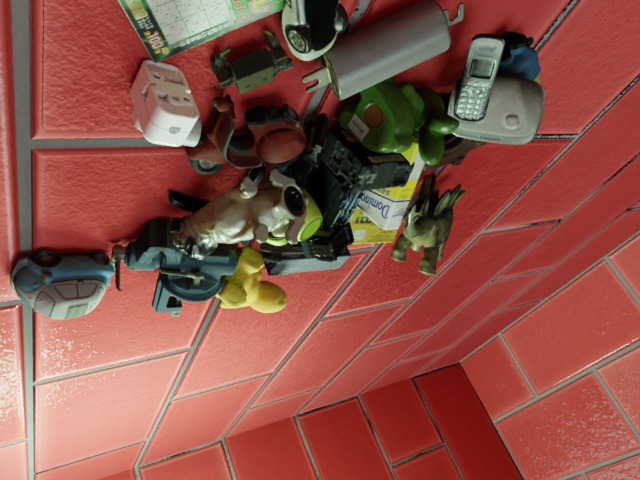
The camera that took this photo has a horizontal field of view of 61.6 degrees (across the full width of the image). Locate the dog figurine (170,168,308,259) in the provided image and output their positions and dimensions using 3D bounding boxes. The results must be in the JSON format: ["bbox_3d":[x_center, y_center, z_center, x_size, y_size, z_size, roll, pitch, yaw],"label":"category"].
[{"bbox_3d":[-0.132,-0.035,0.888,0.191,0.121,0.172,-15,169,39],"label":"dog figurine"}]

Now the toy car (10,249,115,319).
[{"bbox_3d":[-0.423,0.082,0.899,0.161,0.103,0.109,2,144,-40],"label":"toy car"}]

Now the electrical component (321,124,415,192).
[{"bbox_3d":[0.072,-0.139,0.884,0.115,0.134,0.058,-6,134,-34],"label":"electrical component"}]

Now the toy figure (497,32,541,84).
[{"bbox_3d":[0.335,-0.282,0.916,0.082,0.089,0.180,-19,148,23],"label":"toy figure"}]

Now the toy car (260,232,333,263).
[{"bbox_3d":[-0.041,0.000,1.104,0.202,0.053,0.089,0,102,-38],"label":"toy car"}]

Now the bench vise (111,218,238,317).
[{"bbox_3d":[-0.274,0.070,0.991,0.223,0.129,0.240,-5,143,-30],"label":"bench vise"}]

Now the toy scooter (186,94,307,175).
[{"bbox_3d":[-0.102,-0.158,0.773,0.184,0.075,0.135,-12,150,-16],"label":"toy scooter"}]

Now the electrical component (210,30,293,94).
[{"bbox_3d":[-0.088,-0.228,0.693,0.102,0.045,0.078,-23,-178,1],"label":"electrical component"}]

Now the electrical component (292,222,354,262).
[{"bbox_3d":[-0.002,-0.003,1.020,0.075,0.119,0.047,-43,129,-37],"label":"electrical component"}]

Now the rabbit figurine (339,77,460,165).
[{"bbox_3d":[0.146,-0.202,0.848,0.170,0.159,0.121,-24,148,-39],"label":"rabbit figurine"}]

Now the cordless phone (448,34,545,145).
[{"bbox_3d":[0.281,-0.238,0.828,0.147,0.089,0.184,10,150,9],"label":"cordless phone"}]

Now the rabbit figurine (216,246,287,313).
[{"bbox_3d":[-0.153,0.106,1.117,0.173,0.122,0.162,30,150,-32],"label":"rabbit figurine"}]

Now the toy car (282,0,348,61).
[{"bbox_3d":[-0.010,-0.293,0.615,0.073,0.056,0.201,-39,156,-17],"label":"toy car"}]

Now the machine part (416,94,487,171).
[{"bbox_3d":[0.241,-0.202,1.007,0.179,0.056,0.179,-19,152,-11],"label":"machine part"}]

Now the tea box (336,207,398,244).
[{"bbox_3d":[0.088,-0.048,1.107,0.169,0.068,0.098,-1,119,-40],"label":"tea box"}]

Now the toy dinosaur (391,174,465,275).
[{"bbox_3d":[0.226,-0.036,1.139,0.471,0.105,0.198,-27,135,-69],"label":"toy dinosaur"}]

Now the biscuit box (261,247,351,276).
[{"bbox_3d":[-0.029,0.033,1.196,0.202,0.059,0.063,-2,145,-38],"label":"biscuit box"}]

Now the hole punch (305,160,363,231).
[{"bbox_3d":[0.036,-0.096,0.965,0.092,0.116,0.142,-17,154,-33],"label":"hole punch"}]

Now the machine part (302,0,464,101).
[{"bbox_3d":[0.088,-0.262,0.742,0.243,0.079,0.079,-26,154,-2],"label":"machine part"}]

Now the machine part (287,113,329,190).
[{"bbox_3d":[-0.018,-0.139,0.874,0.039,0.084,0.139,13,149,-16],"label":"machine part"}]
